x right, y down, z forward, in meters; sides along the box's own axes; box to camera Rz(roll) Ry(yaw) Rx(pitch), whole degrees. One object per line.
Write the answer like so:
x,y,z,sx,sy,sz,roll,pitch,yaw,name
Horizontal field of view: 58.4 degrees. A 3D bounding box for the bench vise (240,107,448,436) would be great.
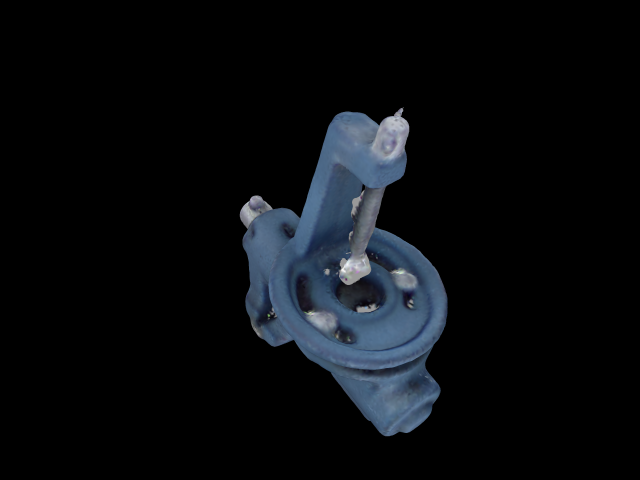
-0.004,0.007,0.392,0.206,0.220,0.122,21,39,29,bench vise
